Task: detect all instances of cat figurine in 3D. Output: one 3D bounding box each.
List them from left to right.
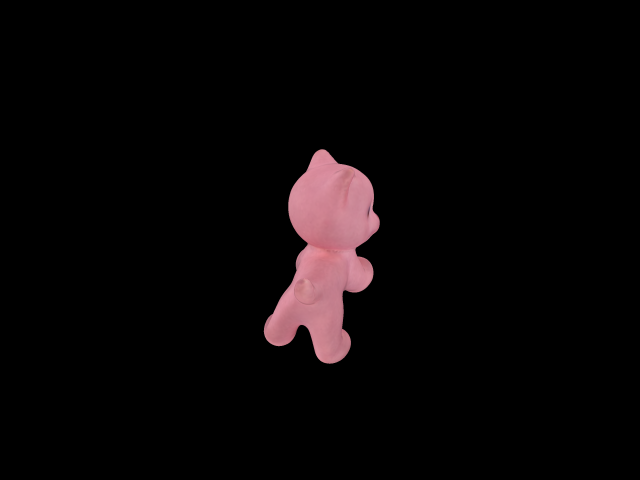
[{"bbox_3d":[0.004,0.001,0.400,0.067,0.118,0.128,12,50,10],"label":"cat figurine"}]
